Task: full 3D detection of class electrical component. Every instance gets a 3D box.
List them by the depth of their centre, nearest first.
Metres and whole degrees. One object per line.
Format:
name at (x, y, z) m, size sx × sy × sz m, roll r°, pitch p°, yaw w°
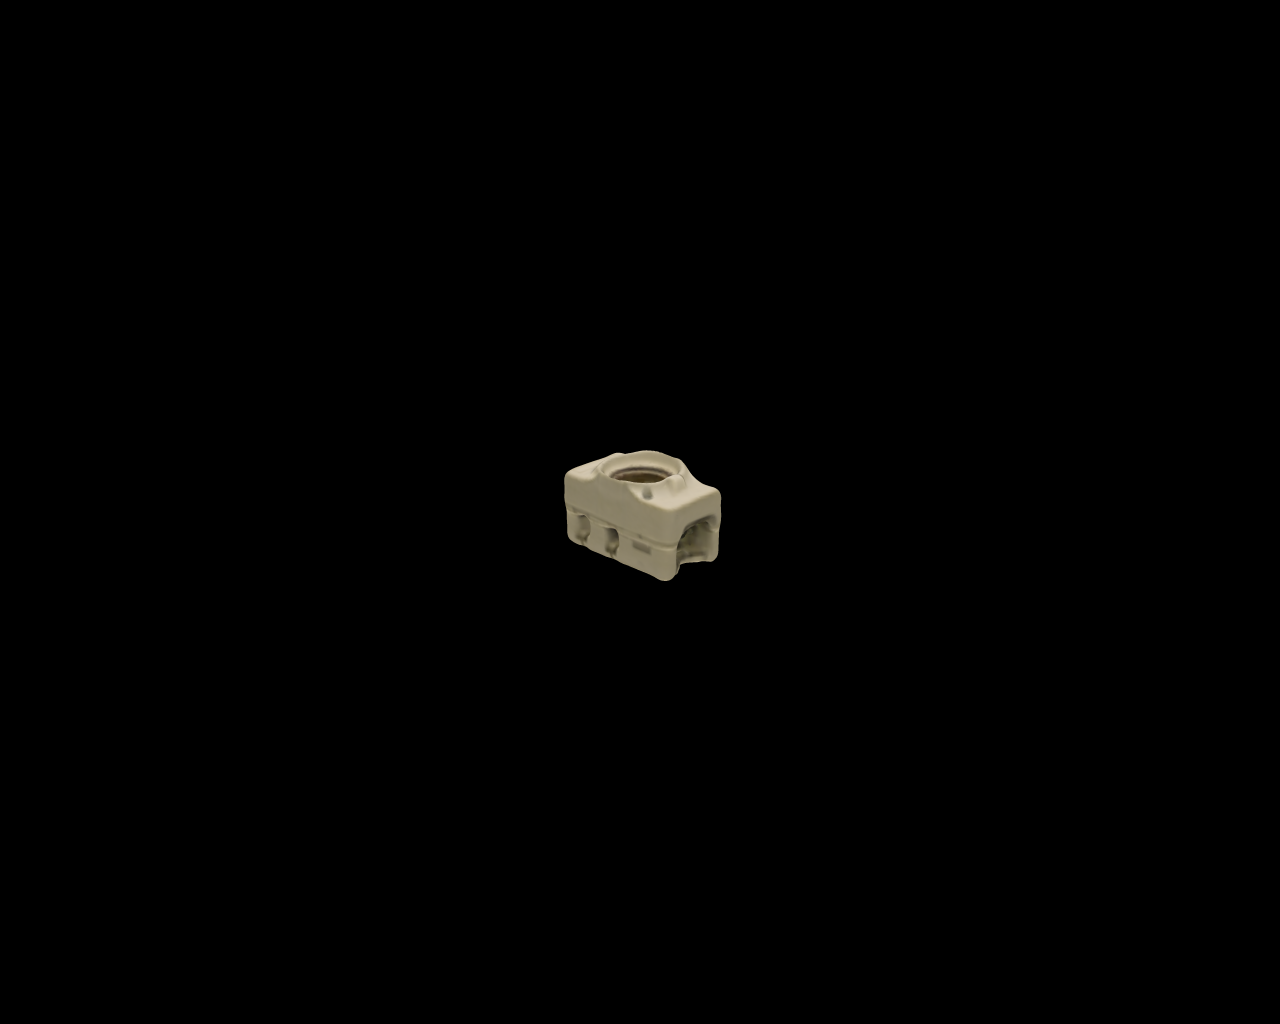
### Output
electrical component at (0.001, -0.003, 0.650) m, size 0.050 × 0.055 × 0.089 m, roll -22°, pitch 32°, yaw -40°
